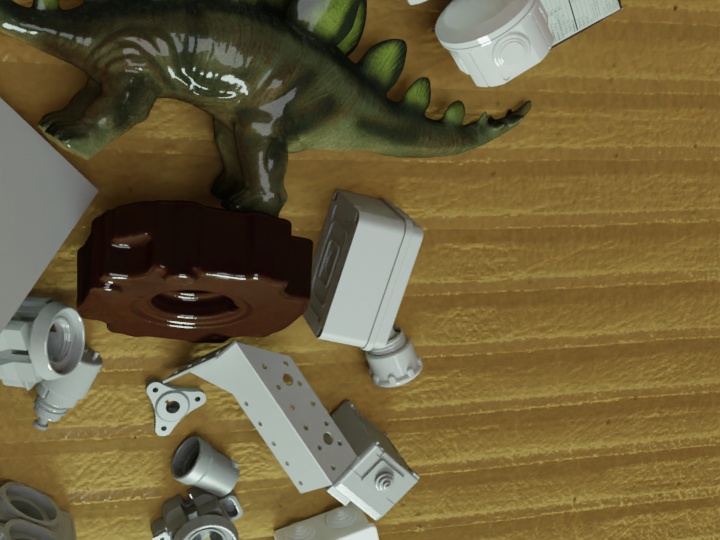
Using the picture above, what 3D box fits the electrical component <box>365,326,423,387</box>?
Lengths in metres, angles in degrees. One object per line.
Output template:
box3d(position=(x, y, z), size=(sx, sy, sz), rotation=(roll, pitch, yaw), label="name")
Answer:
box3d(position=(0.025, 0.067, 0.930), size=(0.048, 0.048, 0.062), rotation=(-23, 110, -10), label="electrical component")

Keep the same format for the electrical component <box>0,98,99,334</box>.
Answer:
box3d(position=(-0.274, -0.017, 0.721), size=(0.105, 0.060, 0.186), rotation=(47, 49, -28), label="electrical component")

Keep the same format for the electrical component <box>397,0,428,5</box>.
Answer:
box3d(position=(0.042, -0.239, 0.785), size=(0.061, 0.096, 0.061), rotation=(-20, 74, 12), label="electrical component")

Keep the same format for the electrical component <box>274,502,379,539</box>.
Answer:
box3d(position=(-0.027, 0.270, 0.988), size=(0.100, 0.048, 0.099), rotation=(-17, 116, -14), label="electrical component")

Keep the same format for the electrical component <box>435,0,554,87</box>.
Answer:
box3d(position=(0.101, -0.180, 0.802), size=(0.080, 0.080, 0.051), rotation=(-39, 125, -2), label="electrical component")

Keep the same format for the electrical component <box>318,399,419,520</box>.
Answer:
box3d(position=(0.001, 0.170, 0.932), size=(0.061, 0.096, 0.062), rotation=(-45, 119, 1), label="electrical component")

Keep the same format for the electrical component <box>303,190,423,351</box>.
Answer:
box3d(position=(0.000, 0.000, 0.875), size=(0.057, 0.078, 0.113), rotation=(13, 106, -21), label="electrical component")

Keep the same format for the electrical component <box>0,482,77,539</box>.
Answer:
box3d(position=(-0.309, 0.200, 0.823), size=(0.186, 0.105, 0.060), rotation=(30, 98, -28), label="electrical component")

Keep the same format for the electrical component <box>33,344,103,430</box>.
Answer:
box3d(position=(-0.234, 0.090, 0.844), size=(0.040, 0.040, 0.078), rotation=(25, 100, -27), label="electrical component")

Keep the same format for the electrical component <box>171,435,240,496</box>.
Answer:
box3d(position=(-0.131, 0.168, 0.915), size=(0.046, 0.040, 0.040), rotation=(36, 95, -33), label="electrical component")

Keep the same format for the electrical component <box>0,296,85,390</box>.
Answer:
box3d(position=(-0.241, 0.051, 0.791), size=(0.057, 0.058, 0.078), rotation=(3, 121, 18), label="electrical component")

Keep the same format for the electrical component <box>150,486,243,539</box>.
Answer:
box3d(position=(-0.137, 0.225, 0.925), size=(0.078, 0.057, 0.058), rotation=(-25, 117, -10), label="electrical component")
